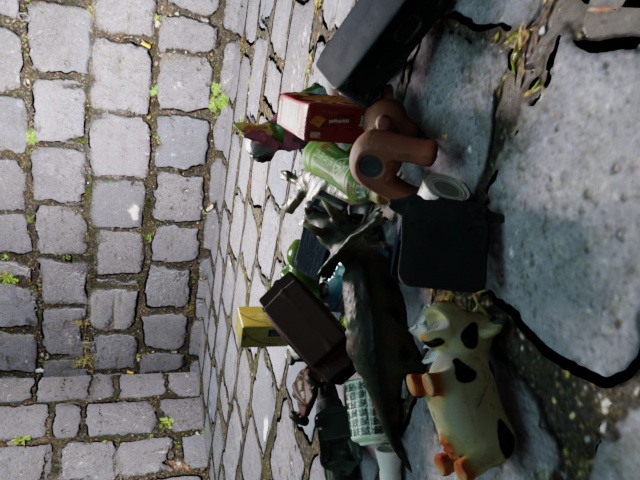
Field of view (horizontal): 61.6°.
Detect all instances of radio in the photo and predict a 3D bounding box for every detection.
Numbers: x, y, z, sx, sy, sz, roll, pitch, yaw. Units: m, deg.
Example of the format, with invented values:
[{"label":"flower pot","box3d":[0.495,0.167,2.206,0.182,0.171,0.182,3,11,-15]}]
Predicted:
[{"label":"radio","box3d":[0.097,-0.329,0.841,0.229,0.073,0.131,-51,36,25]}]

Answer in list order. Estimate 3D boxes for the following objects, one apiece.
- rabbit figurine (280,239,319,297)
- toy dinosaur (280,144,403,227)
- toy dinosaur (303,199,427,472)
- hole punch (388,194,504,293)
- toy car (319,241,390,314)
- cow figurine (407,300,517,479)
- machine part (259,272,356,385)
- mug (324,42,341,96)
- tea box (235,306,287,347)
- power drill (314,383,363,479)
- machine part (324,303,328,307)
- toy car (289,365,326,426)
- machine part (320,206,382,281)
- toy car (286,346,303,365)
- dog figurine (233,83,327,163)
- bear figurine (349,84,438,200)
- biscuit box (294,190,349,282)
[{"label":"rabbit figurine","box3d":[-0.030,0.063,1.215,0.159,0.121,0.170,-76,-10,-47]},{"label":"toy dinosaur","box3d":[0.020,-0.114,1.109,0.472,0.105,0.198,30,112,57]},{"label":"toy dinosaur","box3d":[0.077,0.115,0.763,0.131,0.192,0.405,-22,64,21]},{"label":"hole punch","box3d":[0.151,0.006,0.686,0.092,0.142,0.115,62,-145,-84]},{"label":"toy car","box3d":[0.075,0.081,0.939,0.103,0.109,0.161,61,137,34]},{"label":"cow figurine","box3d":[0.173,0.165,0.632,0.085,0.127,0.195,135,120,-64]},{"label":"machine part","box3d":[-0.009,0.165,0.975,0.202,0.087,0.200,48,178,21]},{"label":"mug","box3d":[0.047,-0.342,1.110,0.107,0.081,0.109,102,158,-57]},{"label":"tea box","box3d":[-0.126,0.221,1.381,0.098,0.170,0.068,-123,38,-57]},{"label":"power drill","box3d":[0.024,0.357,1.009,0.207,0.086,0.232,106,156,-67]},{"label":"machine part","box3d":[0.032,0.083,1.146,0.084,0.039,0.138,23,107,61]},{"label":"toy car","box3d":[-0.028,0.279,1.013,0.089,0.053,0.202,-64,-1,1]},{"label":"machine part","box3d":[0.055,0.035,1.021,0.079,0.079,0.243,-106,28,-43]},{"label":"toy car","box3d":[-0.023,0.251,1.222,0.201,0.073,0.056,137,132,-64]},{"label":"dog figurine","box3d":[-0.083,-0.270,1.241,0.109,0.219,0.191,51,137,47]},{"label":"bear figurine","box3d":[0.118,-0.150,0.830,0.196,0.132,0.120,-60,-14,-51]},{"label":"biscuit box","box3d":[-0.002,-0.003,1.039,0.059,0.063,0.202,-57,-10,-37]}]
